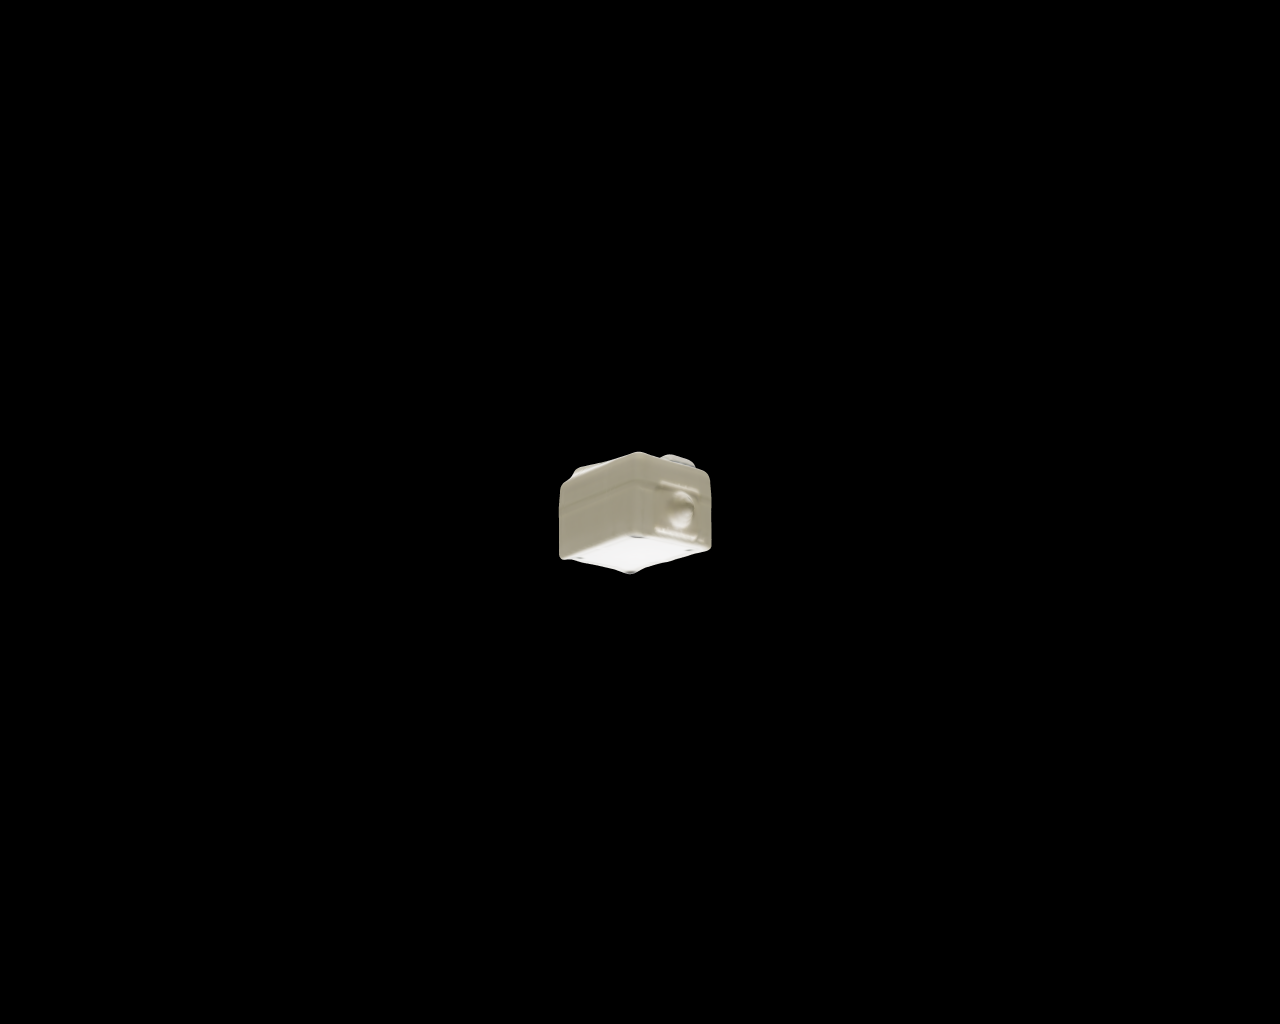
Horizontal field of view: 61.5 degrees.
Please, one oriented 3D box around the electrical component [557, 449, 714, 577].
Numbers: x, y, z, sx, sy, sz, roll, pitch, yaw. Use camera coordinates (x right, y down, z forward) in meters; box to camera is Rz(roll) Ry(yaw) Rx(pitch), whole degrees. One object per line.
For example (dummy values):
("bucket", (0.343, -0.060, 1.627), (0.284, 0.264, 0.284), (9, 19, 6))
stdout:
("electrical component", (0.001, -0.003, 0.650), (0.062, 0.061, 0.096), (14, -22, -38))
